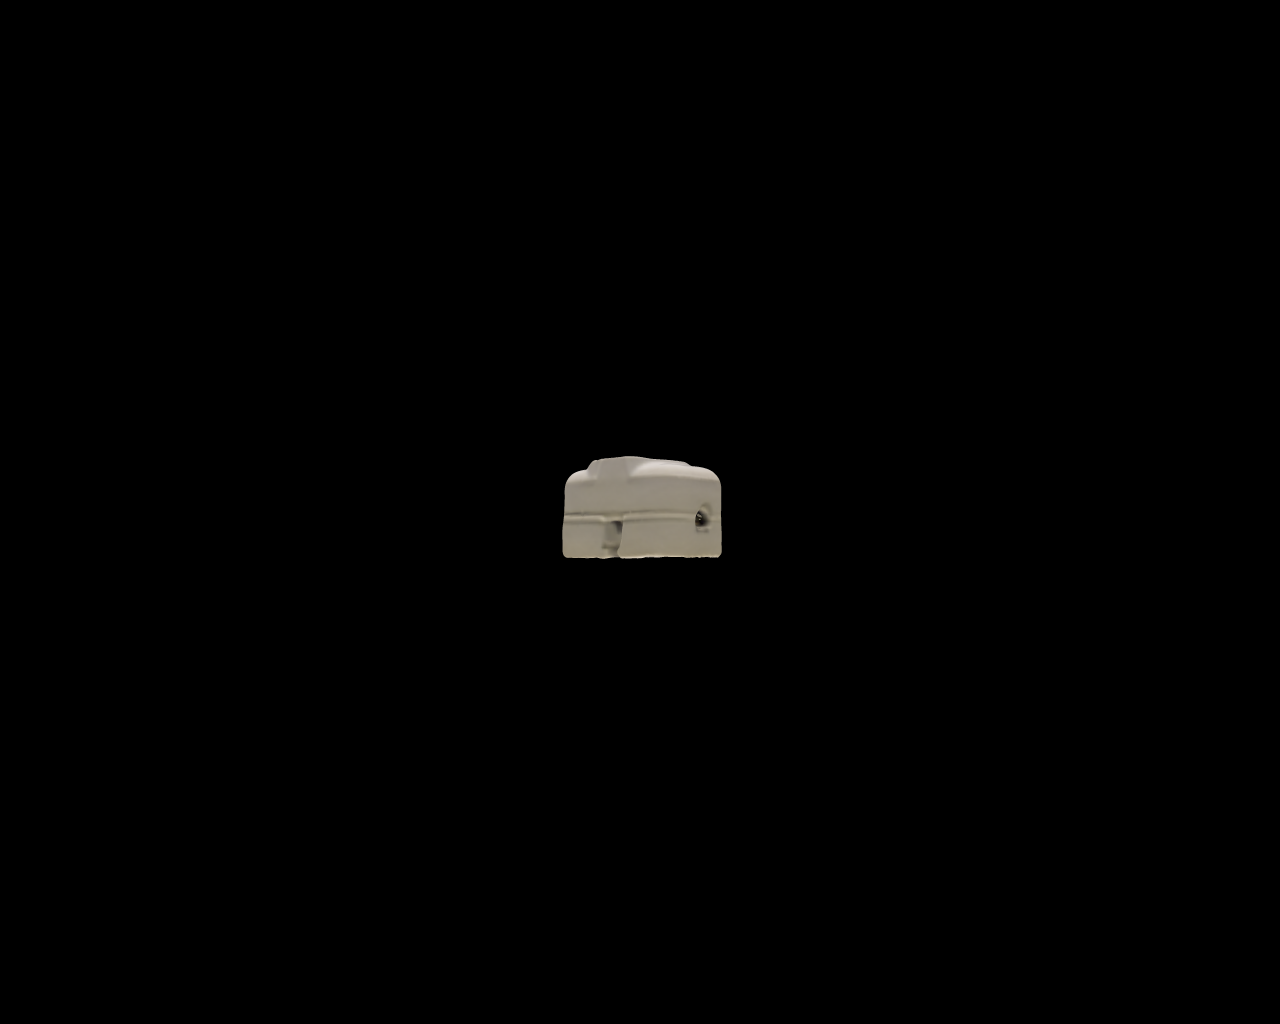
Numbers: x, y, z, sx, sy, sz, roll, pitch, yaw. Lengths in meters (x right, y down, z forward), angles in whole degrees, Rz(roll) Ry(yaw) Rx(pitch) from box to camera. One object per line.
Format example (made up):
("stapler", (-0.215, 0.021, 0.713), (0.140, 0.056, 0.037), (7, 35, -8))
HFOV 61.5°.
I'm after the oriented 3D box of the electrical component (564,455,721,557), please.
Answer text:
("electrical component", (0.001, -0.003, 0.650), (0.095, 0.059, 0.054), (-2, -3, 40))
